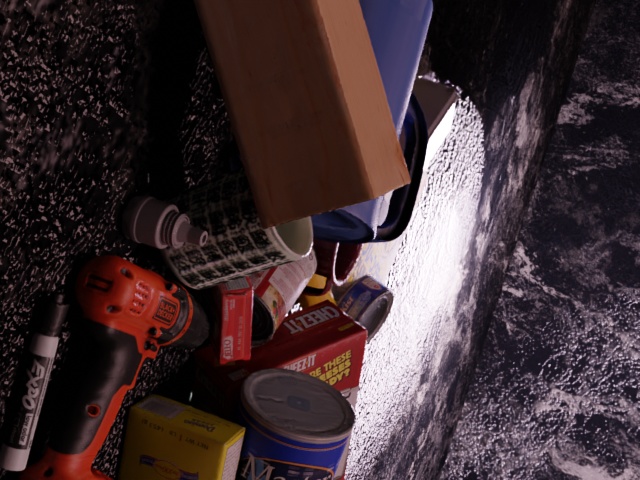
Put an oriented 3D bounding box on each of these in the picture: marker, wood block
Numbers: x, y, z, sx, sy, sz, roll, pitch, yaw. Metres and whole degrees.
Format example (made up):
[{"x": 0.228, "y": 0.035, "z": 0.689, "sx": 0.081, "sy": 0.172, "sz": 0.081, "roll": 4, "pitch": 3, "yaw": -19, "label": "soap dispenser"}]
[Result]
[{"x": -0.188, "y": 0.092, "z": 0.703, "sx": 0.020, "sy": 0.020, "sz": 0.121, "roll": 2, "pitch": 104, "yaw": -72, "label": "marker"}, {"x": -0.016, "y": -0.123, "z": 0.752, "sx": 0.090, "sy": 0.090, "sz": 0.206, "roll": -26, "pitch": 101, "yaw": -67, "label": "wood block"}]

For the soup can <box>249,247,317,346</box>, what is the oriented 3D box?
[{"x": -0.052, "y": 0.041, "z": 0.995, "sx": 0.102, "sy": 0.068, "sz": 0.068, "roll": -55, "pitch": 156, "yaw": -46, "label": "soup can"}]

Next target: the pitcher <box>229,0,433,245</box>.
[{"x": 0.028, "y": -0.122, "z": 0.971, "sx": 0.149, "sy": 0.145, "sz": 0.243, "roll": 59, "pitch": 48, "yaw": -69, "label": "pitcher"}]

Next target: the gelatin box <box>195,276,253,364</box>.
[{"x": -0.082, "y": 0.048, "z": 0.892, "sx": 0.089, "sy": 0.030, "sz": 0.073, "roll": -120, "pitch": -150, "yaw": -51, "label": "gelatin box"}]

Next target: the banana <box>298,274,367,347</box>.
[{"x": 0.003, "y": 0.023, "z": 1.139, "sx": 0.037, "sy": 0.069, "sz": 0.198, "roll": -90, "pitch": 172, "yaw": -81, "label": "banana"}]

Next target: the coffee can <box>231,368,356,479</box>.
[{"x": -0.038, "y": 0.199, "z": 0.935, "sx": 0.102, "sy": 0.103, "sz": 0.140, "roll": -34, "pitch": 146, "yaw": -64, "label": "coffee can"}]

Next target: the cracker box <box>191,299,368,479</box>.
[{"x": -0.046, "y": 0.181, "z": 1.052, "sx": 0.163, "sy": 0.072, "sz": 0.214, "roll": -20, "pitch": 130, "yaw": -34, "label": "cracker box"}]

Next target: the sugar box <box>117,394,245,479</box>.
[{"x": -0.126, "y": 0.227, "z": 0.901, "sx": 0.048, "sy": 0.093, "sz": 0.176, "roll": -25, "pitch": 129, "yaw": -66, "label": "sugar box"}]

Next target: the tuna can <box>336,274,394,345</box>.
[{"x": 0.046, "y": 0.083, "z": 1.195, "sx": 0.086, "sy": 0.034, "sz": 0.086, "roll": -44, "pitch": 154, "yaw": -28, "label": "tuna can"}]

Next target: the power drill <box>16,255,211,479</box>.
[{"x": -0.148, "y": 0.113, "z": 0.789, "sx": 0.184, "sy": 0.057, "sz": 0.187, "roll": 43, "pitch": 63, "yaw": -68, "label": "power drill"}]

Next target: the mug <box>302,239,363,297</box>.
[{"x": -0.007, "y": 0.001, "z": 1.071, "sx": 0.093, "sy": 0.082, "sz": 0.117, "roll": -43, "pitch": 146, "yaw": -58, "label": "mug"}]
